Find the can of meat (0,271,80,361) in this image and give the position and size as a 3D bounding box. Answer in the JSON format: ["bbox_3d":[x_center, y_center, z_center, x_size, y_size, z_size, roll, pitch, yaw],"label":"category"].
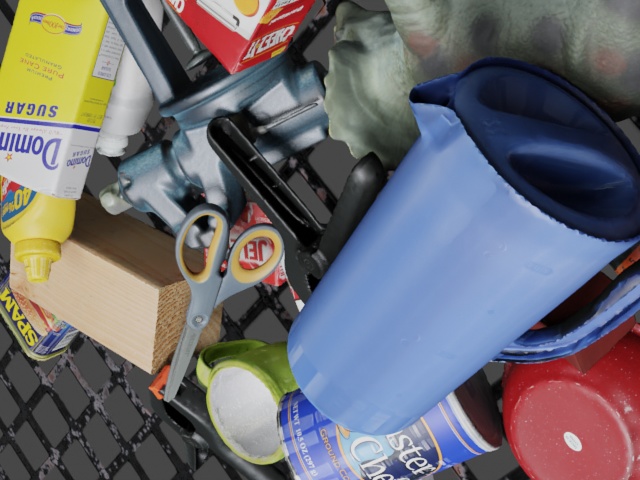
[{"bbox_3d":[-0.292,0.063,1.135,0.084,0.057,0.102,-43,76,38],"label":"can of meat"}]

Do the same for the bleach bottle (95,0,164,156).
[{"bbox_3d":[-0.186,-0.197,0.953,0.103,0.067,0.251,31,125,33],"label":"bleach bottle"}]

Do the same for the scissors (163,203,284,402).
[{"bbox_3d":[-0.081,0.056,0.880,0.016,0.096,0.202,-109,20,-52],"label":"scissors"}]

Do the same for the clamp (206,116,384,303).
[{"bbox_3d":[-0.005,0.001,0.790,0.165,0.036,0.210,25,143,38],"label":"clamp"}]

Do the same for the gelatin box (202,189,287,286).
[{"bbox_3d":[-0.063,-0.005,0.936,0.089,0.030,0.073,14,114,36],"label":"gelatin box"}]

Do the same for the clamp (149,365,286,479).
[{"bbox_3d":[-0.114,0.178,1.000,0.120,0.039,0.171,-5,131,40],"label":"clamp"}]

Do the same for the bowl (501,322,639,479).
[{"bbox_3d":[0.189,0.133,0.758,0.162,0.055,0.162,15,114,35],"label":"bowl"}]

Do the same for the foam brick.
[{"bbox_3d":[0.166,0.042,0.725,0.078,0.053,0.051,43,174,38],"label":"foam brick"}]

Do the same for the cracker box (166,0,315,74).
[{"bbox_3d":[-0.049,-0.246,0.714,0.164,0.072,0.214,49,138,11],"label":"cracker box"}]

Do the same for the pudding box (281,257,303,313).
[{"bbox_3d":[0.023,0.043,0.876,0.090,0.039,0.113,-18,96,39],"label":"pudding box"}]

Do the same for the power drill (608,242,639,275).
[{"bbox_3d":[0.254,-0.028,0.648,0.184,0.057,0.188,46,132,13],"label":"power drill"}]

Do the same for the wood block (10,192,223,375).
[{"bbox_3d":[-0.196,0.035,1.023,0.206,0.090,0.091,25,119,32],"label":"wood block"}]

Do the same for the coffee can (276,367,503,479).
[{"bbox_3d":[0.053,0.136,0.810,0.140,0.102,0.103,-27,86,19],"label":"coffee can"}]

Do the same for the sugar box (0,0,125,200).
[{"bbox_3d":[-0.223,-0.131,0.896,0.093,0.048,0.176,21,97,24],"label":"sugar box"}]

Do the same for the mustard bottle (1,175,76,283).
[{"bbox_3d":[-0.258,-0.055,0.974,0.096,0.058,0.191,-22,67,43],"label":"mustard bottle"}]

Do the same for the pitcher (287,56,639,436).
[{"bbox_3d":[0.087,0.023,0.653,0.149,0.144,0.243,57,135,22],"label":"pitcher"}]
